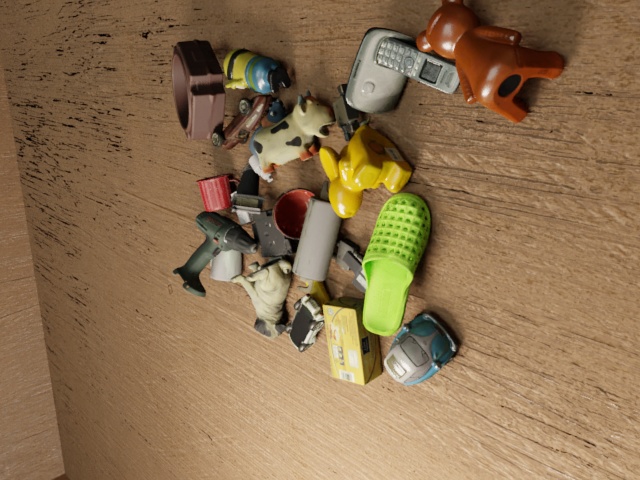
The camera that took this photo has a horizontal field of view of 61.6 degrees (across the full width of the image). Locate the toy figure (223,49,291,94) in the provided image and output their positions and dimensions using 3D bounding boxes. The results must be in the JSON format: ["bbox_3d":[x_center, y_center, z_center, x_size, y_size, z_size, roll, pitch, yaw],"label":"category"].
[{"bbox_3d":[-0.141,-0.372,1.189,0.180,0.082,0.089,24,111,43],"label":"toy figure"}]

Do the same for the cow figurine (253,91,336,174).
[{"bbox_3d":[-0.054,-0.227,1.125,0.195,0.085,0.127,-17,108,26],"label":"cow figurine"}]

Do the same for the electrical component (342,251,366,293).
[{"bbox_3d":[0.101,0.069,1.094,0.119,0.048,0.074,44,129,26],"label":"electrical component"}]

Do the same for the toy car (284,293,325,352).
[{"bbox_3d":[-0.032,0.193,1.243,0.073,0.056,0.201,51,147,21],"label":"toy car"}]

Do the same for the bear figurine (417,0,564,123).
[{"bbox_3d":[0.245,-0.283,0.817,0.120,0.132,0.196,-60,42,36],"label":"bear figurine"}]

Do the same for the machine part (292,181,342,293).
[{"bbox_3d":[-0.002,-0.003,1.134,0.079,0.079,0.243,22,103,40],"label":"machine part"}]

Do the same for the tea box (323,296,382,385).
[{"bbox_3d":[0.070,0.214,1.156,0.098,0.068,0.169,4,103,44],"label":"tea box"}]

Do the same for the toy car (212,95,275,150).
[{"bbox_3d":[-0.175,-0.270,1.247,0.202,0.089,0.053,-32,77,45],"label":"toy car"}]

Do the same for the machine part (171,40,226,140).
[{"bbox_3d":[-0.297,-0.358,1.296,0.201,0.087,0.201,108,144,-51],"label":"machine part"}]

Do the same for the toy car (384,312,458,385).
[{"bbox_3d":[0.174,0.220,1.029,0.109,0.103,0.161,53,131,21],"label":"toy car"}]

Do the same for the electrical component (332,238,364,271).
[{"bbox_3d":[0.058,0.033,1.149,0.094,0.021,0.063,31,123,35],"label":"electrical component"}]

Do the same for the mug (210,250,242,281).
[{"bbox_3d":[-0.252,0.048,1.436,0.110,0.081,0.107,16,99,49],"label":"mug"}]

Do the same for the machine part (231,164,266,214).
[{"bbox_3d":[-0.169,-0.119,1.278,0.039,0.084,0.139,97,173,-55],"label":"machine part"}]

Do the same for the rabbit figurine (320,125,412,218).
[{"bbox_3d":[0.063,-0.123,1.027,0.162,0.122,0.173,54,136,26],"label":"rabbit figurine"}]

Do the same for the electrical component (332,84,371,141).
[{"bbox_3d":[0.061,-0.252,1.047,0.078,0.045,0.102,151,103,-75],"label":"electrical component"}]

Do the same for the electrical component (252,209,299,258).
[{"bbox_3d":[-0.105,-0.018,1.275,0.134,0.058,0.114,-9,94,46],"label":"electrical component"}]

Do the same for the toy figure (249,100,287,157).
[{"bbox_3d":[-0.112,-0.251,1.209,0.154,0.058,0.064,-47,45,46],"label":"toy figure"}]

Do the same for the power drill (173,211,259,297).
[{"bbox_3d":[-0.270,0.038,1.348,0.232,0.086,0.207,39,102,40],"label":"power drill"}]

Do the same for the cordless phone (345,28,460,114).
[{"bbox_3d":[0.147,-0.274,0.934,0.184,0.089,0.146,30,123,16],"label":"cordless phone"}]

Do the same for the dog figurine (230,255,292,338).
[{"bbox_3d":[-0.105,0.144,1.310,0.172,0.121,0.190,-14,106,50],"label":"dog figurine"}]
